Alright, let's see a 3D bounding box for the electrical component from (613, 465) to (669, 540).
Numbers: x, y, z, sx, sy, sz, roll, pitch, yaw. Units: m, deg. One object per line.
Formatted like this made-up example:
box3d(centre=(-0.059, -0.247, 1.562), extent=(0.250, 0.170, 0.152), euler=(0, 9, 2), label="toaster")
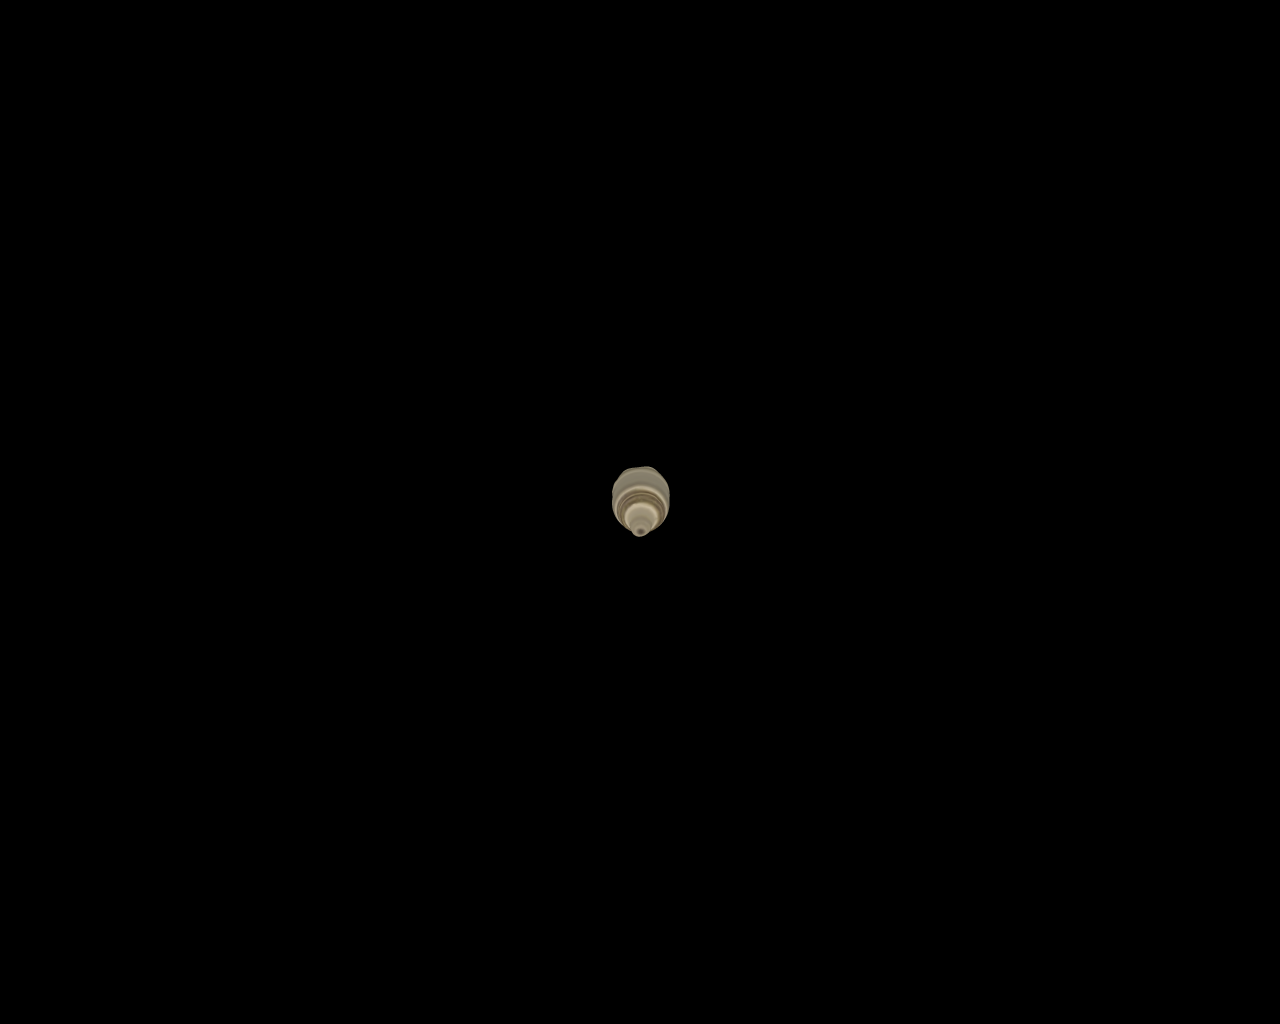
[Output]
box3d(centre=(0.001, -0.003, 0.650), extent=(0.035, 0.035, 0.061), euler=(0, 28, 0), label="electrical component")
